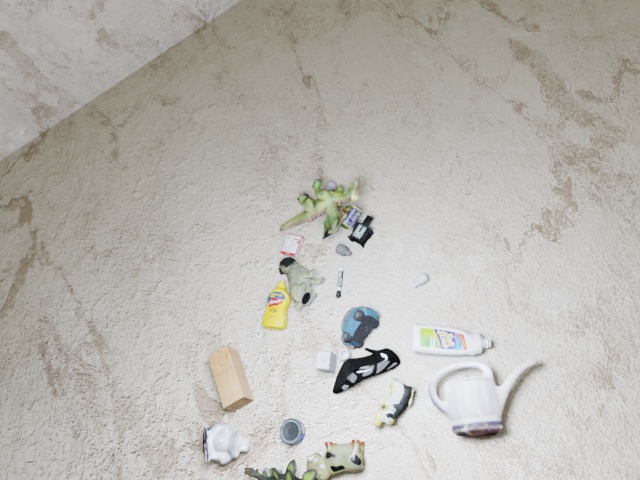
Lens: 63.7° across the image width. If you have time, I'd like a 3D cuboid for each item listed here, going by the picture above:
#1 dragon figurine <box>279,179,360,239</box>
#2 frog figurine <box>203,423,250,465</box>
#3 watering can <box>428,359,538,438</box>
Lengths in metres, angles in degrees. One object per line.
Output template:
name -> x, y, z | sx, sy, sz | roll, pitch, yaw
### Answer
dragon figurine -> 0.006, -0.103, 2.047 | 0.121, 0.406, 0.248 | 35, 20, -35
frog figurine -> -0.332, 0.717, 1.825 | 0.159, 0.140, 0.120 | -1, -40, -18
watering can -> 0.512, 0.483, 1.589 | 0.346, 0.229, 0.102 | -12, -28, 16
